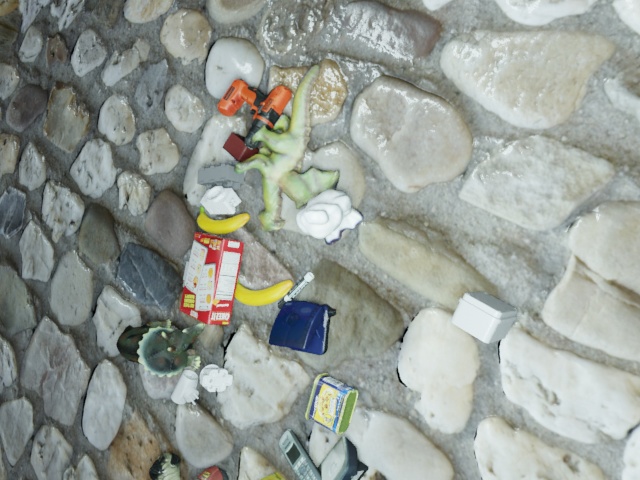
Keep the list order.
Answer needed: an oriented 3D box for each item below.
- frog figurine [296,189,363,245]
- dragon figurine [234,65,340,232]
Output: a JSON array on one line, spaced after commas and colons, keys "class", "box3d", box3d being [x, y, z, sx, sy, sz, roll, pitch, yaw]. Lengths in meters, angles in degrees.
[{"class": "frog figurine", "box3d": [0.003, -0.056, 1.121, 0.136, 0.159, 0.124, -15, 74, 31]}, {"class": "dragon figurine", "box3d": [-0.050, -0.192, 1.241, 0.244, 0.123, 0.405, 42, 108, 14]}]
